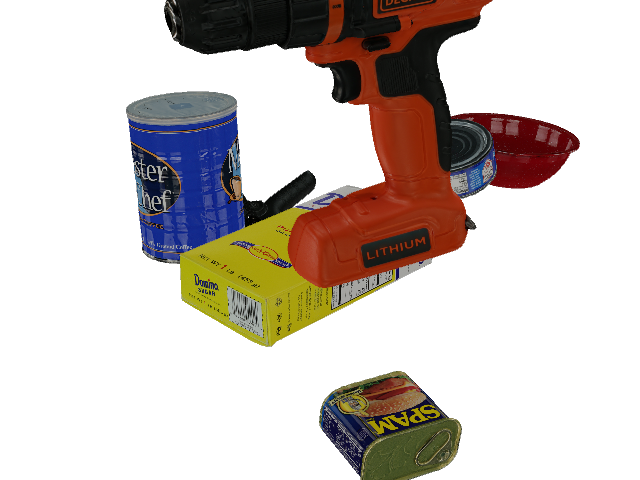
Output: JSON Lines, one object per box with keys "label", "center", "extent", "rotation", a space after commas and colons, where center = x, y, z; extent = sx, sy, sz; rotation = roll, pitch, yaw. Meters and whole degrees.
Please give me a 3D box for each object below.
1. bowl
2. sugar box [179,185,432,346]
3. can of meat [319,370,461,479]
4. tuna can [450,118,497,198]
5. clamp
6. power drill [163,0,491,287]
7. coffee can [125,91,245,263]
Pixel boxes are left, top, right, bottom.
{"label": "bowl", "center": [0.219, -0.102, 1.256], "extent": [0.162, 0.055, 0.162], "rotation": [5, 23, -2]}
{"label": "sugar box", "center": [-0.006, 0.013, 0.784], "extent": [0.093, 0.048, 0.175], "rotation": [25, 38, 37]}
{"label": "can of meat", "center": [0.060, 0.167, 0.958], "extent": [0.101, 0.057, 0.084], "rotation": [-11, 33, -27]}
{"label": "tuna can", "center": [0.118, -0.076, 0.981], "extent": [0.086, 0.034, 0.086], "rotation": [-9, 38, 7]}
{"label": "clamp", "center": [-0.064, -0.030, 1.207], "extent": [0.120, 0.039, 0.171], "rotation": [-7, 42, 4]}
{"label": "power drill", "center": [0.014, -0.070, 0.575], "extent": [0.184, 0.188, 0.057], "rotation": [-14, 33, -17]}
{"label": "coffee can", "center": [-0.125, -0.061, 1.011], "extent": [0.103, 0.140, 0.103], "rotation": [-2, 21, 1]}
